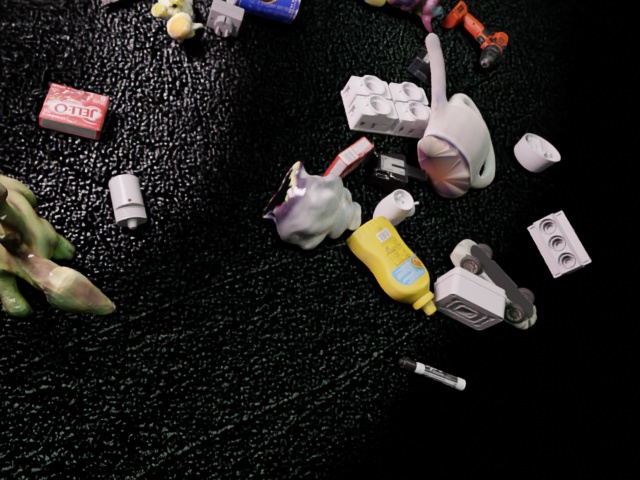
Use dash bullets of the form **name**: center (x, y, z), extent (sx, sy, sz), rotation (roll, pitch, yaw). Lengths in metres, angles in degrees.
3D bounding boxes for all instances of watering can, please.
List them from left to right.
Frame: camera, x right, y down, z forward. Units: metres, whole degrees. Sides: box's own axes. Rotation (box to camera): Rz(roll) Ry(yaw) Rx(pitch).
- **watering can**: center (0.270, -0.237, 1.078), extent (0.343, 0.103, 0.229), rotation (54, 52, -22)

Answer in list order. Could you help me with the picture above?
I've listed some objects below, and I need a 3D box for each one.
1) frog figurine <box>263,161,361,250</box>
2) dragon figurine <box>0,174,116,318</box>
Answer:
- **frog figurine**: center (0.003, -0.044, 0.871), extent (0.158, 0.123, 0.138), rotation (27, 86, -19)
- **dragon figurine**: center (-0.391, -0.051, 0.611), extent (0.411, 0.238, 0.124), rotation (47, 58, 4)
